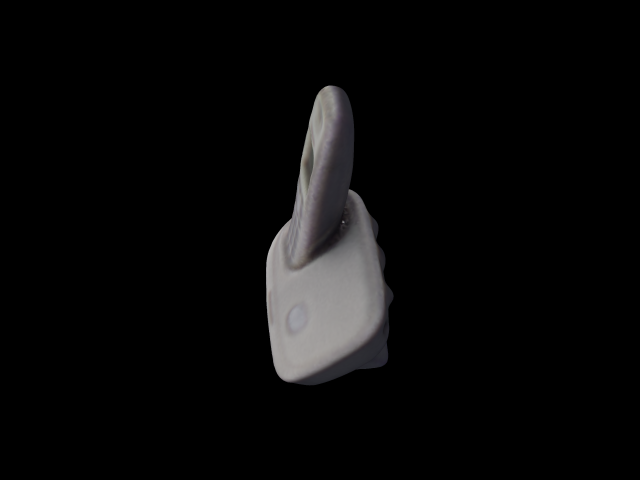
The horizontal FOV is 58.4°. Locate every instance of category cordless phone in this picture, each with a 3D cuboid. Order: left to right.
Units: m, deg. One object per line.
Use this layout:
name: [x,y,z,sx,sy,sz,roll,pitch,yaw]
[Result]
cordless phone: [0.004,0.001,0.400,0.094,0.185,0.147,-7,50,-6]
